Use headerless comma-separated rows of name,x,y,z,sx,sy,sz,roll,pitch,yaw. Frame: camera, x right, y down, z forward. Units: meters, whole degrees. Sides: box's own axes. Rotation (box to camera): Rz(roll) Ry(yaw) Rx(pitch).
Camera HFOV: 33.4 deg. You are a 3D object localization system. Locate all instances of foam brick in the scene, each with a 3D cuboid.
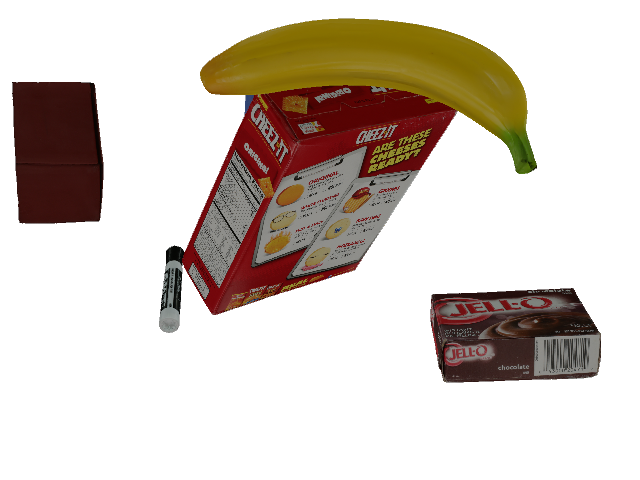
foam brick,-0.165,-0.055,0.670,0.051,0.078,0.053,-2,-42,-16

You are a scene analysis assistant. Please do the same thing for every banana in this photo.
banana,0.032,-0.094,0.596,0.198,0.069,0.037,15,-32,16

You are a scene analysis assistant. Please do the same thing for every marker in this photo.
marker,-0.143,0.044,1.031,0.020,0.020,0.121,0,35,-4

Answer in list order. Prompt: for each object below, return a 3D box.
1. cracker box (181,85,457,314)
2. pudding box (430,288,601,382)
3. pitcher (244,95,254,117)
cracker box,-0.008,-0.044,0.882,0.163,0.072,0.214,-16,-31,-36
pudding box,0.140,0.068,0.785,0.113,0.039,0.090,-1,19,1
pitcher,-0.030,-0.133,1.379,0.144,0.243,0.149,-3,25,-22
